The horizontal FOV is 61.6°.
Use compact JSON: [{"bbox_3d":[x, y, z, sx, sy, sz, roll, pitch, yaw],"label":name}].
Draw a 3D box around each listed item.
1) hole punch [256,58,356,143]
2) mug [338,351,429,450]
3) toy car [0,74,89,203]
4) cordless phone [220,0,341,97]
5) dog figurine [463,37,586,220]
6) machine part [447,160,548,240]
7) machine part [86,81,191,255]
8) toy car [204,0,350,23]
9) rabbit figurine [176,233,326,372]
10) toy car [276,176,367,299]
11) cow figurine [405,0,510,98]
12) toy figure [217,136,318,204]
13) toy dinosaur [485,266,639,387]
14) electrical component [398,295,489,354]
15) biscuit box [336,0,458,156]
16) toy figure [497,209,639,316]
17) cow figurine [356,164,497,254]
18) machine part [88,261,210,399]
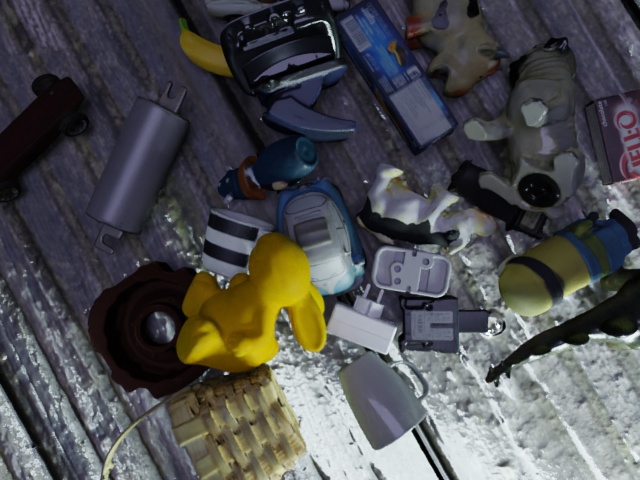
[{"bbox_3d":[-0.016,-0.161,0.677,0.116,0.142,0.092,-16,97,-3],"label":"hole punch"},{"bbox_3d":[0.082,0.191,0.687,0.109,0.080,0.107,-34,79,-17],"label":"mug"},{"bbox_3d":[-0.399,-0.139,0.737,0.202,0.053,0.089,-41,76,6],"label":"toy car"},{"bbox_3d":[-0.062,-0.285,0.661,0.147,0.089,0.184,-19,98,1],"label":"cordless phone"},{"bbox_3d":[0.282,-0.139,0.659,0.190,0.121,0.172,-44,122,-35],"label":"dog figurine"},{"bbox_3d":[0.238,-0.059,0.701,0.139,0.039,0.084,22,99,2],"label":"machine part"},{"bbox_3d":[-0.241,-0.097,0.714,0.079,0.079,0.243,25,92,4],"label":"machine part"},{"bbox_3d":[-0.055,-0.333,0.716,0.202,0.056,0.073,-1,88,4],"label":"toy car"},{"bbox_3d":[-0.065,0.074,0.619,0.162,0.122,0.173,28,112,-14],"label":"rabbit figurine"},{"bbox_3d":[-0.001,-0.002,0.683,0.109,0.103,0.161,-13,90,3],"label":"toy car"},{"bbox_3d":[0.172,-0.278,0.689,0.127,0.085,0.194,-1,88,10],"label":"cow figurine"},{"bbox_3d":[-0.072,-0.085,0.695,0.154,0.064,0.057,-20,123,38],"label":"toy figure"},{"bbox_3d":[0.398,0.077,0.606,0.472,0.198,0.105,-20,85,1],"label":"toy dinosaur"},{"bbox_3d":[0.161,0.109,0.696,0.119,0.048,0.074,3,90,6],"label":"electrical component"},{"bbox_3d":[0.097,-0.211,0.700,0.059,0.063,0.202,-32,86,3],"label":"biscuit box"},{"bbox_3d":[0.306,0.027,0.667,0.180,0.089,0.082,-27,82,5],"label":"toy figure"},{"bbox_3d":[0.135,-0.025,0.690,0.167,0.068,0.098,26,96,7],"label":"cow figurine"},{"bbox_3d":[-0.212,0.117,0.718,0.179,0.056,0.179,0,89,3],"label":"machine part"}]
